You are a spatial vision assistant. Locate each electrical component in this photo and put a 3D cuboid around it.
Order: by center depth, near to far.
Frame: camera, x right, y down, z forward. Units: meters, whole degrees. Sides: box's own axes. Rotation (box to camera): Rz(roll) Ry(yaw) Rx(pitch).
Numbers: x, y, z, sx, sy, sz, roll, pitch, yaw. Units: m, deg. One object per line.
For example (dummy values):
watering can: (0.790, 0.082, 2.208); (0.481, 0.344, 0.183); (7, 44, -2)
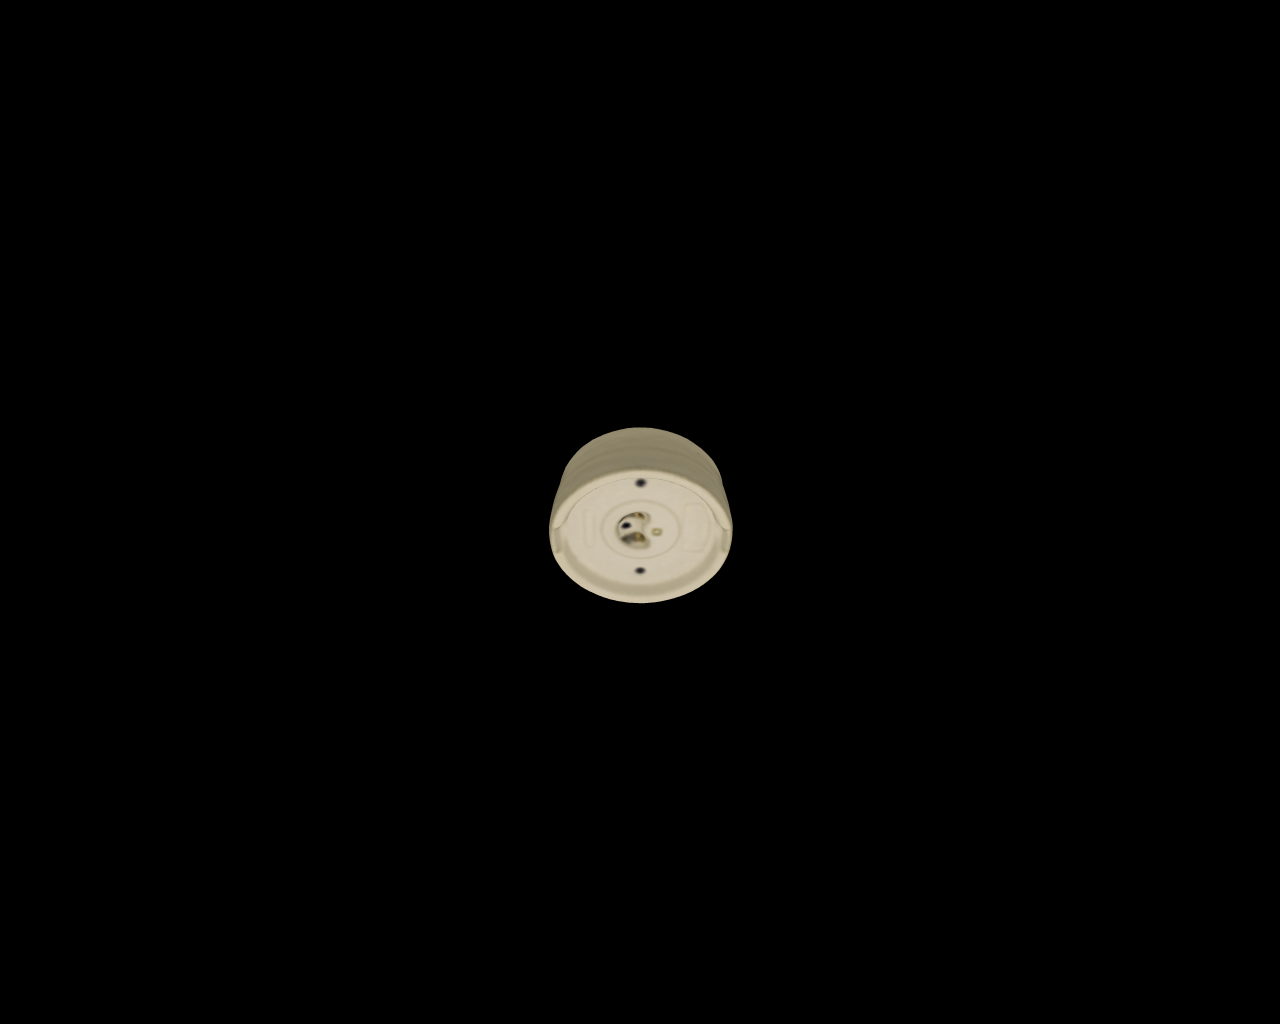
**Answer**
electrical component: (0.001, -0.003, 0.650); (0.108, 0.108, 0.060); (0, 41, 0)
